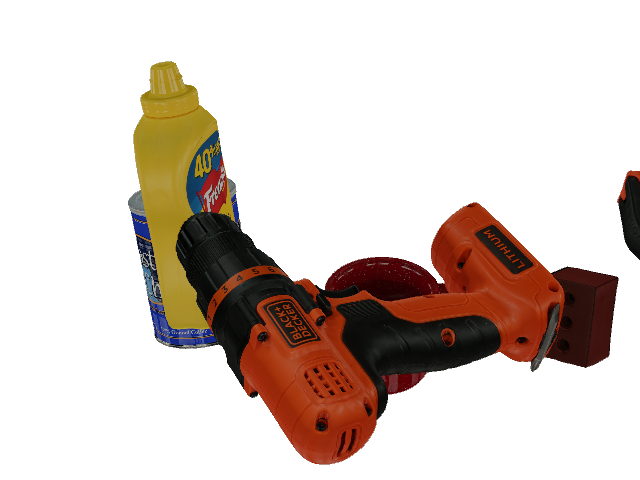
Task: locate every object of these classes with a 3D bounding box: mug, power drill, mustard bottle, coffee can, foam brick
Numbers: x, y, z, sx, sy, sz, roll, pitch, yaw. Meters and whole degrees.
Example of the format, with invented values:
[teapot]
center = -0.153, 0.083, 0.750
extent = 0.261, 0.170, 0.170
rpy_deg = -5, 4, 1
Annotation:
[mug]
center = 0.062, 0.070, 0.888
extent = 0.117, 0.081, 0.093
rpy_deg = -16, 37, -19
[power drill]
center = 0.027, 0.032, 0.609
extent = 0.187, 0.057, 0.185
rpy_deg = -14, 45, -26
[mustard bottle]
center = -0.099, -0.037, 0.789
extent = 0.058, 0.191, 0.096
rpy_deg = -1, 25, 17
[coffee can]
center = -0.122, 0.019, 1.030
extent = 0.103, 0.140, 0.103
rpy_deg = -7, 20, 2
[foam brick]
center = 0.232, 0.069, 0.967
extent = 0.053, 0.078, 0.051
rpy_deg = 13, 18, 36

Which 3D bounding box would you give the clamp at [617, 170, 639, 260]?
[clamp]
center = 0.267, 0.013, 0.703
extent = 0.120, 0.039, 0.171
rpy_deg = -5, 45, -24
